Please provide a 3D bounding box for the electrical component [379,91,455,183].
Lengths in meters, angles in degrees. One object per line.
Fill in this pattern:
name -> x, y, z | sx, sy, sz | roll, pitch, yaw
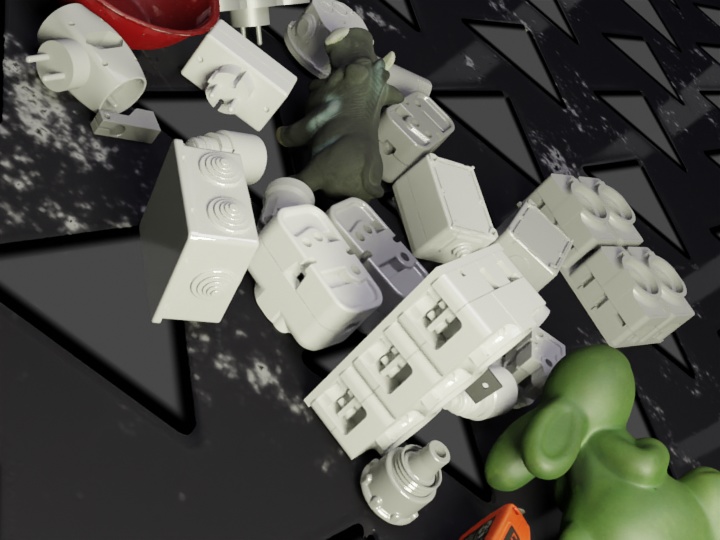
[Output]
electrical component -> 0.041, -0.123, 1.013 | 0.053, 0.059, 0.095 | 46, 33, 2

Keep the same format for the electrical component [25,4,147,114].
electrical component -> -0.210, -0.152, 0.790 | 0.077, 0.043, 0.079 | 50, 34, 9

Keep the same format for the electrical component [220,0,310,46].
electrical component -> -0.103, -0.244, 0.997 | 0.138, 0.052, 0.073 | -19, 112, -43

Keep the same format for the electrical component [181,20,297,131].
electrical component -> -0.106, -0.155, 0.902 | 0.083, 0.047, 0.075 | 36, 34, -12

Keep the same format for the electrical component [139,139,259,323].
electrical component -> -0.107, -0.023, 0.708 | 0.048, 0.099, 0.099 | 6, 47, -26

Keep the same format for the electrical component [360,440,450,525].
electrical component -> 0.034, 0.136, 0.714 | 0.048, 0.062, 0.048 | 28, 36, -23

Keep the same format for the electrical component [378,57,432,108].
electrical component -> 0.037, -0.184, 1.092 | 0.081, 0.043, 0.043 | 17, 41, -35

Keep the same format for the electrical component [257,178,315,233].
electrical component -> -0.059, -0.043, 0.836 | 0.040, 0.040, 0.046 | 33, 39, -16

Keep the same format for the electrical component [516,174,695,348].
electrical component -> 0.261, -0.014, 1.130 | 0.105, 0.060, 0.186 | 0, 53, -47

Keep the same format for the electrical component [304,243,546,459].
electrical component -> 0.046, 0.059, 0.732 | 0.061, 0.150, 0.089 | 52, 33, 13

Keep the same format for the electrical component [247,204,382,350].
electrical component -> -0.038, 0.008, 0.782 | 0.054, 0.059, 0.095 | -15, 64, -53

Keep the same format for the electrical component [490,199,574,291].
electrical component -> 0.154, -0.017, 1.016 | 0.062, 0.061, 0.096 | 43, 33, -1

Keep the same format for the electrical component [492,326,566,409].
electrical component -> 0.138, 0.083, 0.892 | 0.048, 0.055, 0.066 | 34, 34, -15

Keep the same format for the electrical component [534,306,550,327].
electrical component -> 0.127, 0.024, 0.937 | 0.077, 0.043, 0.079 | 44, -4, 0

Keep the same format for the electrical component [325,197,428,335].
electrical component -> 0.000, 0.000, 0.832 | 0.095, 0.059, 0.054 | 49, 33, 8

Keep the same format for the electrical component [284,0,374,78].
electrical component -> -0.030, -0.226, 1.060 | 0.080, 0.051, 0.080 | 28, 36, -23

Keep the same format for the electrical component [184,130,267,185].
electrical component -> -0.108, -0.088, 0.831 | 0.078, 0.040, 0.040 | 3, 51, -46

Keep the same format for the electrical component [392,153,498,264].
electrical component -> 0.075, -0.046, 0.969 | 0.062, 0.061, 0.096 | 11, 53, -40

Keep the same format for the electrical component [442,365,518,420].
electrical component -> 0.090, 0.097, 0.838 | 0.078, 0.040, 0.040 | -4, 56, -49
